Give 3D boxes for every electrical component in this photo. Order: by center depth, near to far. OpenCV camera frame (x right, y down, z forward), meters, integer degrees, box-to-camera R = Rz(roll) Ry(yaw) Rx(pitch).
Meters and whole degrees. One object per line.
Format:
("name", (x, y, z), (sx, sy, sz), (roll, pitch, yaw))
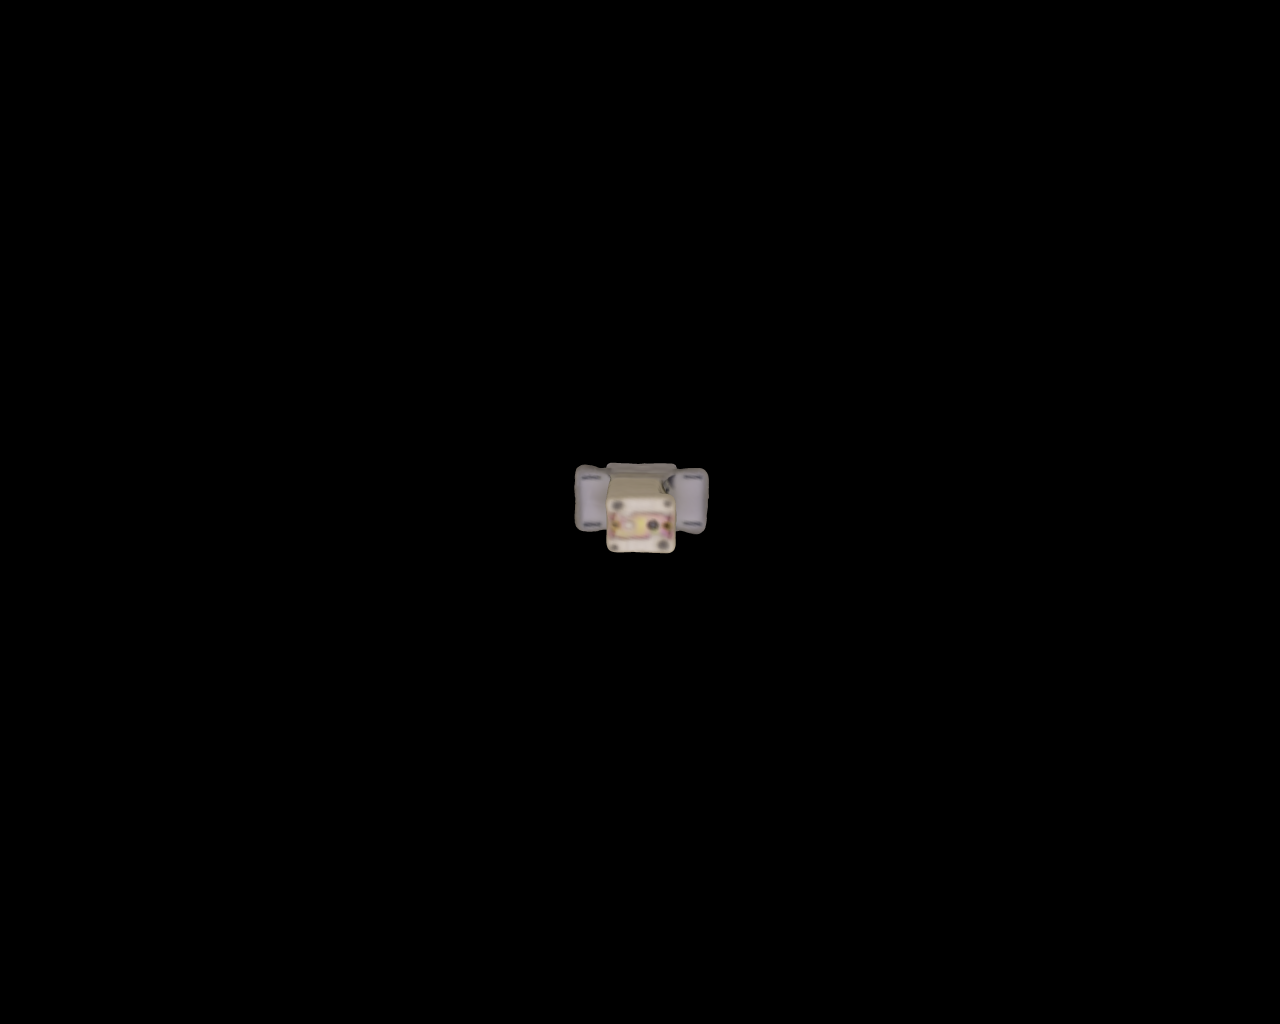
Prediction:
("electrical component", (0.001, -0.003, 0.650), (0.081, 0.042, 0.064), (0, 21, 0))
